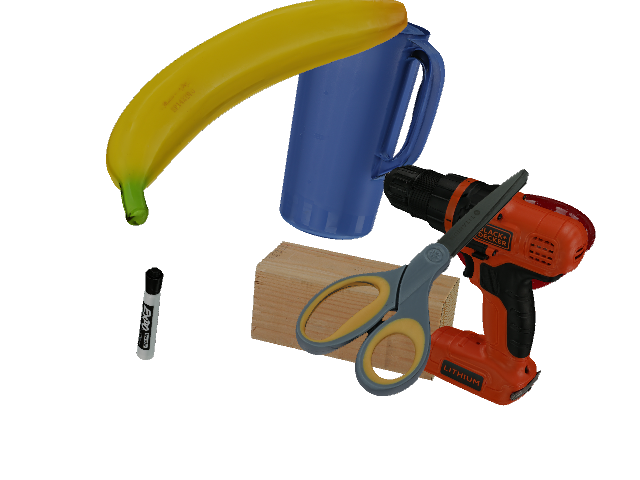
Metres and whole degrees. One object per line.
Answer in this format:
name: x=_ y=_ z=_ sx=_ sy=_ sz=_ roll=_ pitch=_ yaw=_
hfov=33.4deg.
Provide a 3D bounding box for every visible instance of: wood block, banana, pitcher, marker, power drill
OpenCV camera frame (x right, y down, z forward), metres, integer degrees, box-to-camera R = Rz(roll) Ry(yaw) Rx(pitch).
wood block: x=0.037 y=0.075 z=1.167 sx=0.206 sy=0.091 sz=0.090 roll=12 pitch=22 yaw=16
banana: x=-0.042 y=-0.079 z=0.554 sx=0.070 sy=0.197 sz=0.037 roll=40 pitch=-25 yaw=21
pitcher: x=0.037 y=-0.125 z=1.160 sx=0.145 sy=0.243 sz=0.149 roll=9 pitch=19 yaw=-8
marker: x=-0.182 y=0.078 z=1.139 sx=0.020 sy=0.121 sz=0.020 roll=8 pitch=36 yaw=-6
power drill: x=0.129 y=0.036 z=0.916 sx=0.185 sy=0.188 sz=0.057 roll=24 pitch=38 yaw=32

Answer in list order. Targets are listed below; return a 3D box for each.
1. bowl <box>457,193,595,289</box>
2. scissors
bowl: x=0.212 y=0.007 z=1.152 sx=0.162 sy=0.055 sz=0.162 roll=-1 pitch=30 yaw=0
scissors: x=0.080 y=0.030 z=0.704 sx=0.201 sy=0.096 sz=0.016 roll=-28 pitch=-28 yaw=-12
